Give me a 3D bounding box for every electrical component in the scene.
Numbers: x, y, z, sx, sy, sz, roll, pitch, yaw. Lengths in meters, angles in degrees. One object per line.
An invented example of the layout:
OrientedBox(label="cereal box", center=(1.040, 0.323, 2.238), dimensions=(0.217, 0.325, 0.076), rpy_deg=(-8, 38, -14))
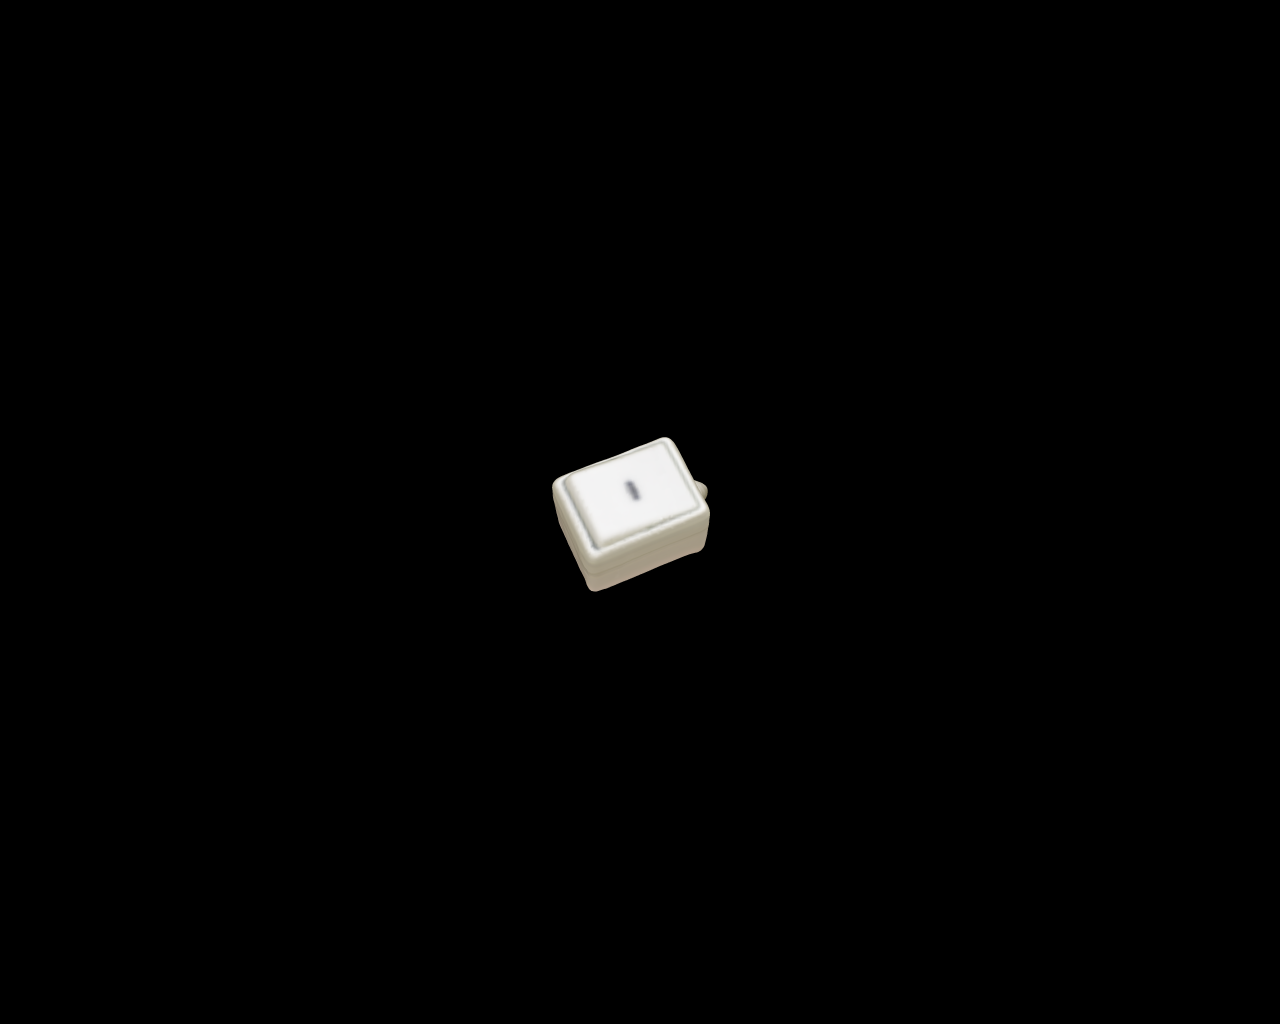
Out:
OrientedBox(label="electrical component", center=(0.001, -0.003, 0.650), dimensions=(0.096, 0.062, 0.061), rpy_deg=(-22, -24, -10))
